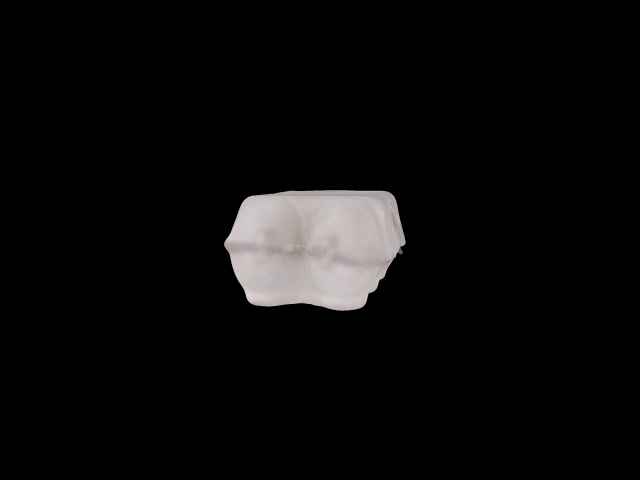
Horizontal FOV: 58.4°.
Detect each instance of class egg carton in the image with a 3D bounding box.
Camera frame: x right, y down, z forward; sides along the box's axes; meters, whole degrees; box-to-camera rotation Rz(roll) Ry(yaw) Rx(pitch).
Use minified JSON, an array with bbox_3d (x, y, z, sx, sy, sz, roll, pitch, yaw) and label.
[{"bbox_3d":[0.004,0.001,0.400,0.107,0.069,0.150,1,7,12],"label":"egg carton"}]
